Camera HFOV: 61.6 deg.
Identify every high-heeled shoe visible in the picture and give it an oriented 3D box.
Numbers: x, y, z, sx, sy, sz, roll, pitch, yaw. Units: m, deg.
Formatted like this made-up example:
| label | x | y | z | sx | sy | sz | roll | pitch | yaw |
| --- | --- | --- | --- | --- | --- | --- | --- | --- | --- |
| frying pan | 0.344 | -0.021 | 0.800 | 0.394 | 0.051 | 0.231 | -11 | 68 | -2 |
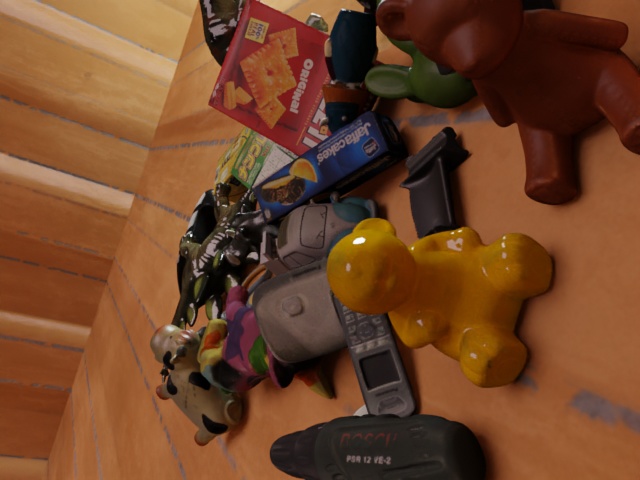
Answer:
| label | x | y | z | sx | sy | sz | roll | pitch | yaw |
| --- | --- | --- | --- | --- | --- | --- | --- | --- | --- |
| high-heeled shoe | -0.278 | 0.002 | 1.226 | 0.248 | 0.086 | 0.145 | -65 | 25 | 3 |

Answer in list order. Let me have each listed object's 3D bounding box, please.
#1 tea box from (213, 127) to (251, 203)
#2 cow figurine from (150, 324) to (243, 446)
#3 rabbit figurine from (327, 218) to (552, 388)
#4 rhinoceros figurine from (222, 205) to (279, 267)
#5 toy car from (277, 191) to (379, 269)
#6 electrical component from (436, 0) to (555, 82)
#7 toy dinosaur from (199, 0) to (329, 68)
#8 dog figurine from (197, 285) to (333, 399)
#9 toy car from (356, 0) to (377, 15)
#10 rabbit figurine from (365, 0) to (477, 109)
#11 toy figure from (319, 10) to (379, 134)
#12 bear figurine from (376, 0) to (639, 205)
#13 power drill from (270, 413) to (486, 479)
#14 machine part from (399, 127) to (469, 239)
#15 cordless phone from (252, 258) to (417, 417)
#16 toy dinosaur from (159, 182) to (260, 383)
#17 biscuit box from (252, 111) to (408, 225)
| label | x | y | z | sx | sy | sz | roll | pitch | yaw |
| --- | --- | --- | --- | --- | --- | --- | --- | --- | --- |
| tea box | -0.152 | -0.156 | 1.095 | 0.169 | 0.068 | 0.098 | -33 | 47 | 49 |
| cow figurine | -0.194 | 0.216 | 0.837 | 0.127 | 0.195 | 0.085 | -35 | 3 | 36 |
| rabbit figurine | 0.077 | 0.029 | 0.445 | 0.163 | 0.173 | 0.121 | 33 | 107 | 58 |
| rhinoceros figurine | -0.077 | -0.018 | 0.828 | 0.190 | 0.112 | 0.073 | -41 | 42 | 33 |
| toy car | -0.001 | -0.002 | 0.687 | 0.162 | 0.103 | 0.109 | -22 | 54 | 54 |
| electrical component | 0.152 | -0.214 | 0.495 | 0.115 | 0.134 | 0.058 | -33 | 15 | -20 |
| toy dinosaur | -0.104 | -0.312 | 0.864 | 0.192 | 0.405 | 0.131 | -49 | -2 | 3 |
| dog figurine | -0.071 | 0.158 | 0.710 | 0.191 | 0.108 | 0.219 | -60 | 31 | 6 |
| toy car | 0.086 | -0.323 | 0.702 | 0.089 | 0.053 | 0.202 | -45 | 4 | 8 |
| rabbit figurine | 0.115 | -0.215 | 0.594 | 0.159 | 0.121 | 0.170 | -38 | 57 | 52 |
| toy figure | 0.036 | -0.204 | 0.674 | 0.058 | 0.064 | 0.154 | -44 | -33 | -63 |
| bear figurine | 0.143 | -0.126 | 0.390 | 0.120 | 0.196 | 0.132 | -35 | 45 | 45 |
| power drill | 0.040 | 0.254 | 0.457 | 0.232 | 0.086 | 0.207 | -29 | 44 | 35 |
| machine part | 0.120 | -0.050 | 0.561 | 0.084 | 0.039 | 0.139 | -33 | 44 | 44 |
| cordless phone | 0.016 | 0.114 | 0.568 | 0.147 | 0.088 | 0.184 | -20 | 60 | 5 |
| toy dinosaur | -0.211 | 0.056 | 1.036 | 0.471 | 0.105 | 0.199 | -61 | 29 | 18 |
| biscuit box | 0.009 | -0.086 | 0.687 | 0.203 | 0.063 | 0.059 | -29 | 73 | 30 |
